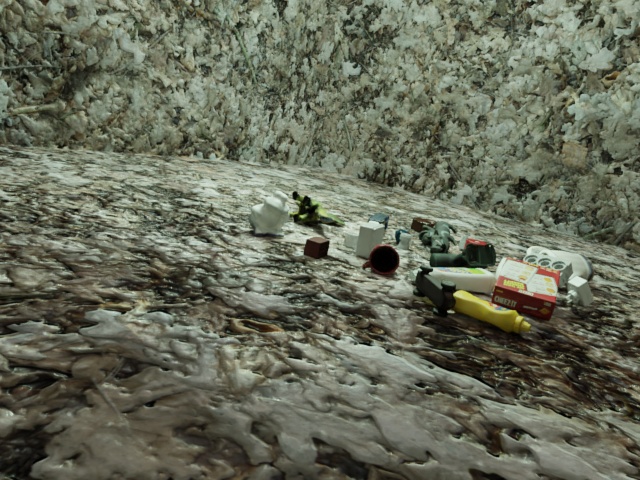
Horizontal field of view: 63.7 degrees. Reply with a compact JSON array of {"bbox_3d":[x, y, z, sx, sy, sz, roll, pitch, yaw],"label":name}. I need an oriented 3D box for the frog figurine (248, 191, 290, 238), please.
[{"bbox_3d":[-0.170,-0.095,1.761,0.137,0.158,0.124,10,10,-5],"label":"frog figurine"}]

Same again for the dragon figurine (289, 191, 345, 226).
[{"bbox_3d":[0.006,-0.106,2.112,0.242,0.121,0.414,11,11,-40],"label":"dragon figurine"}]

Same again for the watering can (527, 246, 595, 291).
[{"bbox_3d":[0.923,0.117,1.931,0.224,0.102,0.354,6,25,-12],"label":"watering can"}]
